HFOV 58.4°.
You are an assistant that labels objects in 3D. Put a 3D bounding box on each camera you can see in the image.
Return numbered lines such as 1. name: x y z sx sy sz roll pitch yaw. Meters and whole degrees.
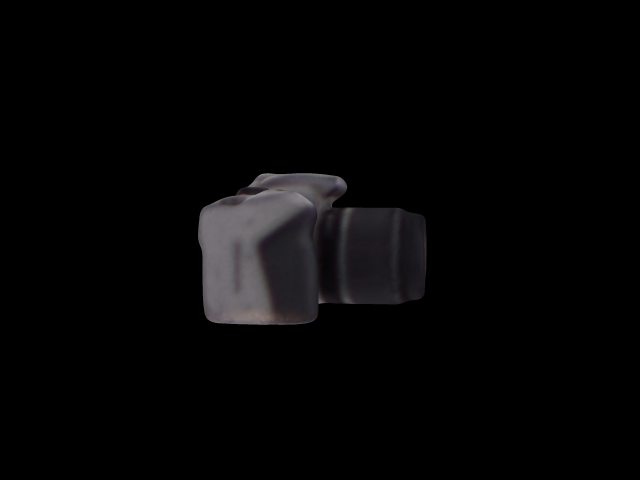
1. camera: 0.004 0.001 0.400 0.136 0.101 0.143 0 0 13
